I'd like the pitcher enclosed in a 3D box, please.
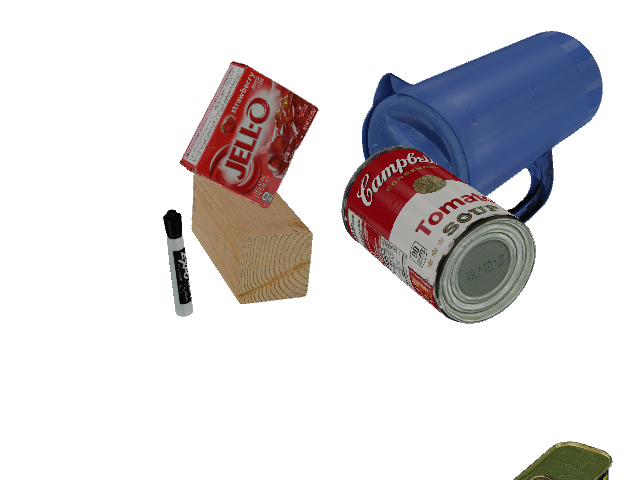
[{"bbox_3d":[0.172,-0.110,1.048,0.242,0.149,0.145,-30,46,-34],"label":"pitcher"}]

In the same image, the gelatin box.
[{"bbox_3d":[-0.053,-0.079,0.807,0.073,0.089,0.030,26,1,-36],"label":"gelatin box"}]

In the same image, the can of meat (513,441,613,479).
[{"bbox_3d":[0.211,0.238,0.928,0.058,0.084,0.101,12,26,41],"label":"can of meat"}]

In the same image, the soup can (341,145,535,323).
[{"bbox_3d":[0.066,-0.005,0.615,0.068,0.068,0.102,0,26,-32],"label":"soup can"}]

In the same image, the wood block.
[{"bbox_3d":[-0.091,-0.010,1.351,0.090,0.090,0.206,-6,27,-22],"label":"wood block"}]

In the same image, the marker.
[{"bbox_3d":[-0.149,0.024,1.117,0.020,0.121,0.020,-3,27,1],"label":"marker"}]
